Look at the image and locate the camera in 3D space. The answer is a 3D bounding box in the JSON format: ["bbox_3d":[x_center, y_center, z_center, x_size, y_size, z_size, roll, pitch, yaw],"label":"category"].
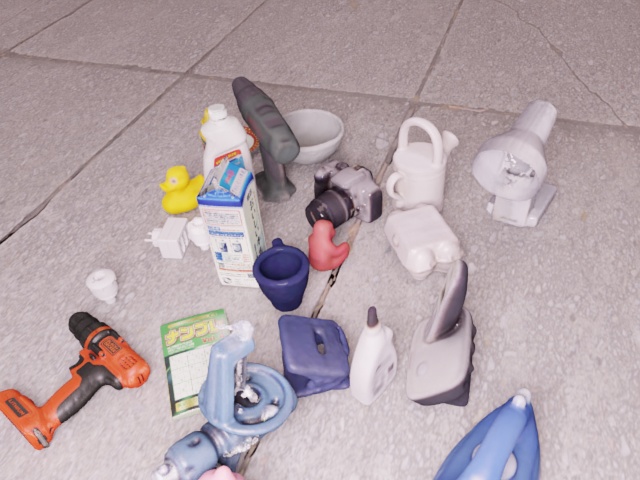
[{"bbox_3d":[0.029,-0.085,1.089,0.137,0.101,0.142,-33,49,-27],"label":"camera"}]

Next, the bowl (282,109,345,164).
[{"bbox_3d":[-0.027,-0.215,1.255,0.167,0.075,0.167,-3,43,3],"label":"bowl"}]

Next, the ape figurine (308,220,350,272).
[{"bbox_3d":[0.009,0.004,1.001,0.076,0.092,0.077,-35,50,-29],"label":"ape figurine"}]

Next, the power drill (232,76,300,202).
[{"bbox_3d":[-0.108,-0.190,1.137,0.076,0.209,0.229,-24,46,-19],"label":"power drill"}]

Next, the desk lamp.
[{"bbox_3d":[0.356,-0.128,1.020,0.117,0.214,0.204,23,49,27],"label":"desk lamp"}]

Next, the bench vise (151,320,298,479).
[{"bbox_3d":[-0.110,0.211,0.693,0.121,0.220,0.208,14,46,20],"label":"bench vise"}]

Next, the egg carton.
[{"bbox_3d":[0.177,0.000,1.005,0.107,0.069,0.150,-15,43,-11],"label":"egg carton"}]

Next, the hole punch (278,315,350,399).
[{"bbox_3d":[-0.008,0.160,0.833,0.101,0.091,0.108,-11,43,-6],"label":"hole punch"}]

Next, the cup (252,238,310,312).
[{"bbox_3d":[-0.061,0.062,0.942,0.091,0.095,0.117,-10,43,-5],"label":"cup"}]

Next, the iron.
[{"bbox_3d":[0.206,0.255,0.672,0.118,0.142,0.259,22,49,27],"label":"iron"}]

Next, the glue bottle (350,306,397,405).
[{"bbox_3d":[0.073,0.149,0.777,0.037,0.173,0.078,28,52,31],"label":"glue bottle"}]

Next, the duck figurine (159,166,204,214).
[{"bbox_3d":[-0.278,-0.112,1.159,0.105,0.086,0.077,-33,49,-27],"label":"duck figurine"}]

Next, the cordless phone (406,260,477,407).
[{"bbox_3d":[0.169,0.128,0.781,0.094,0.185,0.147,4,43,10],"label":"cordless phone"}]

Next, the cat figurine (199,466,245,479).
[{"bbox_3d":[-0.091,0.304,0.665,0.127,0.118,0.067,0,43,6],"label":"cat figurine"}]

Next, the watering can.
[{"bbox_3d":[0.189,-0.146,1.070,0.100,0.194,0.173,16,47,22],"label":"watering can"}]
